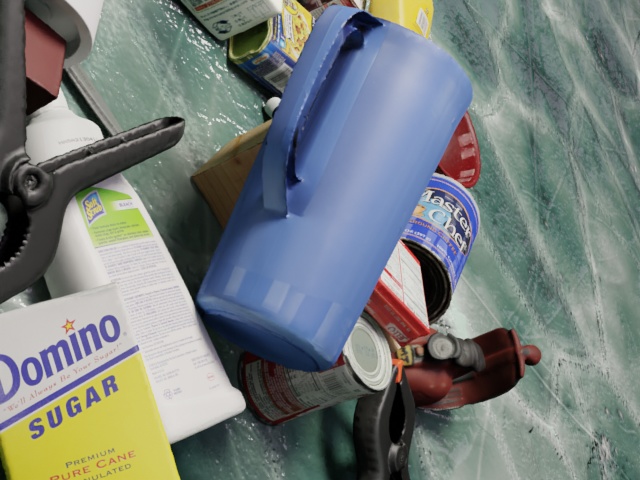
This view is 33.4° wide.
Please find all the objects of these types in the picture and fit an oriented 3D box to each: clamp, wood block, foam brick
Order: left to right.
[{"bbox_3d":[-0.205,-0.105,0.667,0.053,0.078,0.051,37,40,-42],"label":"foam brick"},{"bbox_3d":[-0.169,-0.035,0.628,0.164,0.036,0.210,35,72,-43],"label":"clamp"},{"bbox_3d":[-0.007,0.001,0.907,0.206,0.090,0.090,59,31,-14],"label":"wood block"},{"bbox_3d":[0.048,0.187,0.886,0.120,0.039,0.171,-22,109,-63],"label":"clamp"}]

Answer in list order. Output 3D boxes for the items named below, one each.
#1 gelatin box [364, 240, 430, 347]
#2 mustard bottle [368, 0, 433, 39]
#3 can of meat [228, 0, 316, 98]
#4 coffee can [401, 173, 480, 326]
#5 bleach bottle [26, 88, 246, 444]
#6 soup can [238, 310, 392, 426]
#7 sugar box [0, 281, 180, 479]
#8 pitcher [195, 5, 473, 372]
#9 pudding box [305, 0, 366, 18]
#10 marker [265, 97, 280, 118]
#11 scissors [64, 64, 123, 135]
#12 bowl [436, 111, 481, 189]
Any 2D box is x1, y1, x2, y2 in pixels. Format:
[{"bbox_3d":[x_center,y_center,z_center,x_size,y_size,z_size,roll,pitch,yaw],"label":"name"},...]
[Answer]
[{"bbox_3d":[0.053,0.030,0.850,0.073,0.030,0.089,46,26,-32],"label":"gelatin box"},{"bbox_3d":[0.069,-0.163,1.064,0.096,0.058,0.191,48,50,-62],"label":"mustard bottle"},{"bbox_3d":[-0.040,-0.189,1.016,0.083,0.058,0.102,35,43,-41],"label":"can of meat"},{"bbox_3d":[0.095,0.009,1.055,0.103,0.103,0.140,58,31,-16],"label":"coffee can"},{"bbox_3d":[-0.139,0.015,0.712,0.102,0.068,0.251,-12,79,-61],"label":"bleach bottle"},{"bbox_3d":[-0.004,0.100,0.832,0.068,0.102,0.068,36,42,-42],"label":"soup can"},{"bbox_3d":[-0.136,0.121,0.616,0.093,0.048,0.176,-17,86,-21],"label":"sugar box"},{"bbox_3d":[0.003,-0.037,0.766,0.149,0.145,0.242,31,71,-18],"label":"pitcher"},{"bbox_3d":[0.005,-0.261,1.102,0.039,0.090,0.113,42,39,-39],"label":"pudding box"},{"bbox_3d":[-0.014,-0.094,0.966,0.020,0.020,0.121,31,11,-46],"label":"marker"},{"bbox_3d":[-0.192,-0.160,0.787,0.201,0.016,0.096,49,34,-30],"label":"scissors"},{"bbox_3d":[0.124,-0.127,1.242,0.162,0.055,0.162,37,42,-42],"label":"bowl"}]
